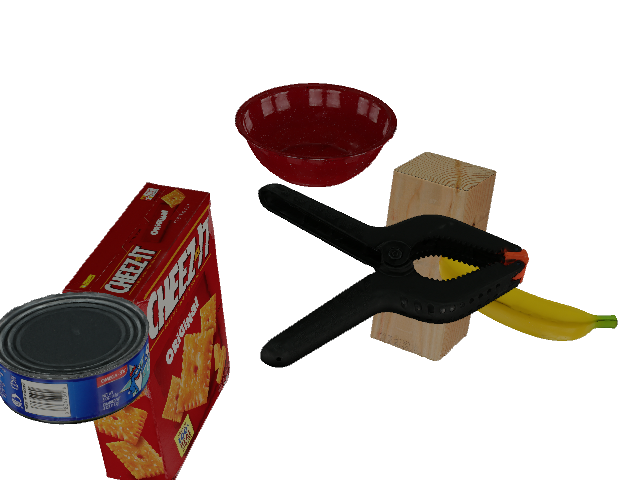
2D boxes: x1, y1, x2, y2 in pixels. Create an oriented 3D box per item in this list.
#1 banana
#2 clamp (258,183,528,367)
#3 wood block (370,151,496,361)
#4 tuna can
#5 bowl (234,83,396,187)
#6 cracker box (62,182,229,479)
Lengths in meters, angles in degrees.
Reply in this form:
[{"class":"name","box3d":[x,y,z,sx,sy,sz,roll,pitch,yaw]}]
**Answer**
[{"class":"banana","box3d":[0.175,0.055,1.005,0.198,0.037,0.069,25,17,39]},{"class":"clamp","box3d":[0.050,0.029,0.798,0.210,0.164,0.036,4,-38,1]},{"class":"wood block","box3d":[0.126,0.017,1.204,0.090,0.206,0.090,18,26,25]},{"class":"tuna can","box3d":[-0.138,0.064,0.593,0.086,0.034,0.086,1,28,-1]},{"class":"bowl","box3d":[-0.005,-0.100,1.076,0.162,0.055,0.162,1,34,-1]},{"class":"cracker box","box3d":[-0.142,0.083,0.938,0.072,0.214,0.164,8,37,14]}]
